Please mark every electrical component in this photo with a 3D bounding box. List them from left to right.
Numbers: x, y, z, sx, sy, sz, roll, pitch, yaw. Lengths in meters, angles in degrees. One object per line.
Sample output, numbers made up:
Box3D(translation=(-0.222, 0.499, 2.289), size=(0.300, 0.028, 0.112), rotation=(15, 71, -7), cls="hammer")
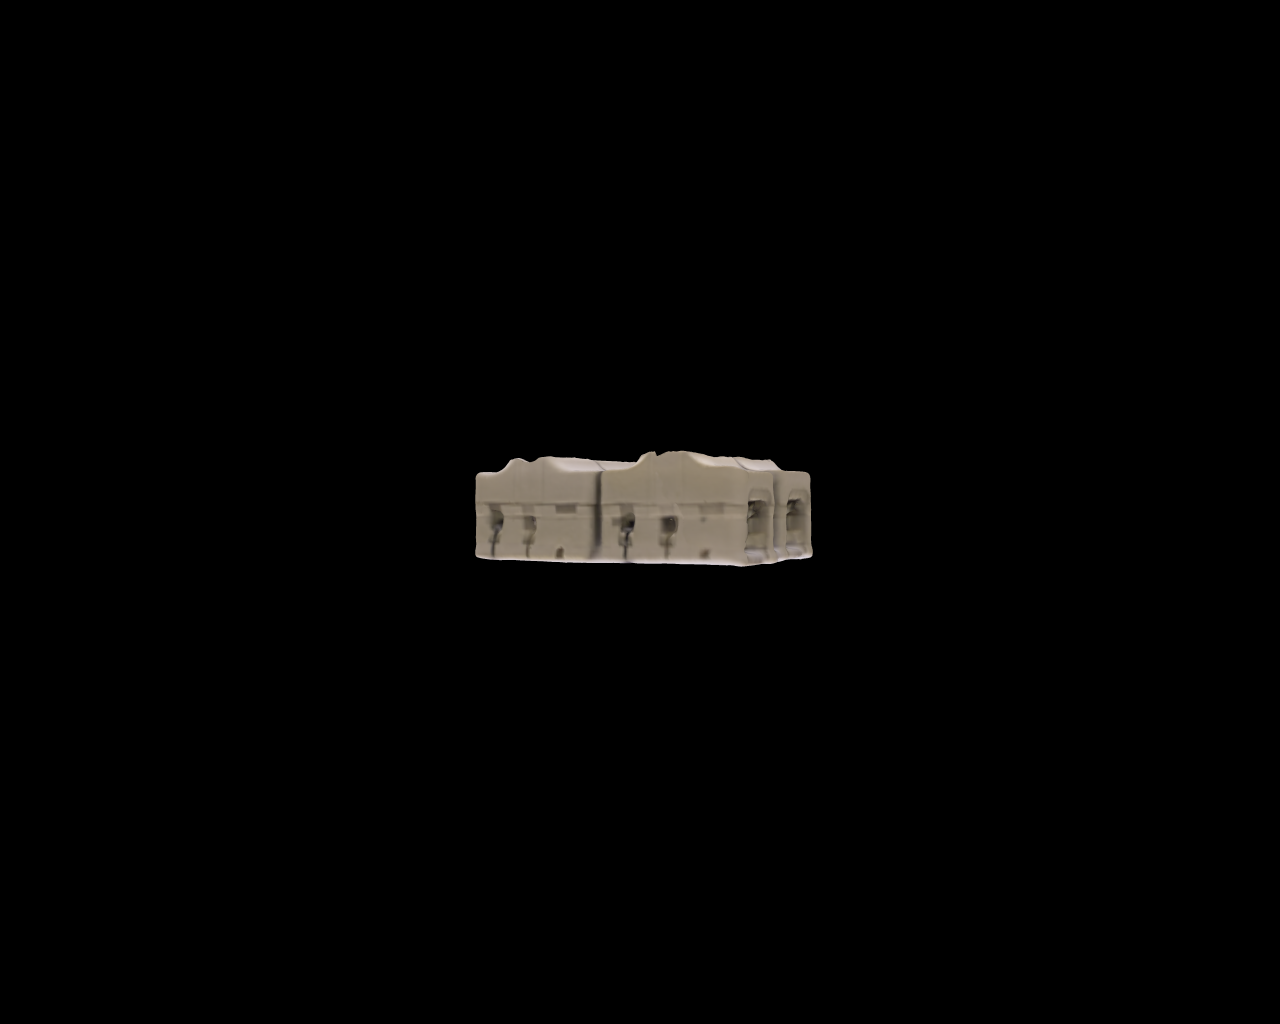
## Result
Box3D(translation=(0.001, -0.003, 0.650), size=(0.186, 0.060, 0.105), rotation=(0, 0, 32), cls="electrical component")
